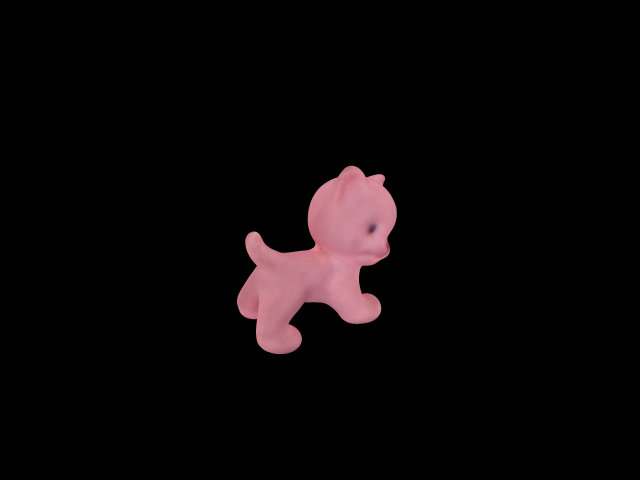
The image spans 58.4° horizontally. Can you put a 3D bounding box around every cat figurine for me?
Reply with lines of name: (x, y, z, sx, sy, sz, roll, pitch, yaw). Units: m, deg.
cat figurine: (0.004, 0.001, 0.400, 0.128, 0.118, 0.067, -18, 35, -27)
